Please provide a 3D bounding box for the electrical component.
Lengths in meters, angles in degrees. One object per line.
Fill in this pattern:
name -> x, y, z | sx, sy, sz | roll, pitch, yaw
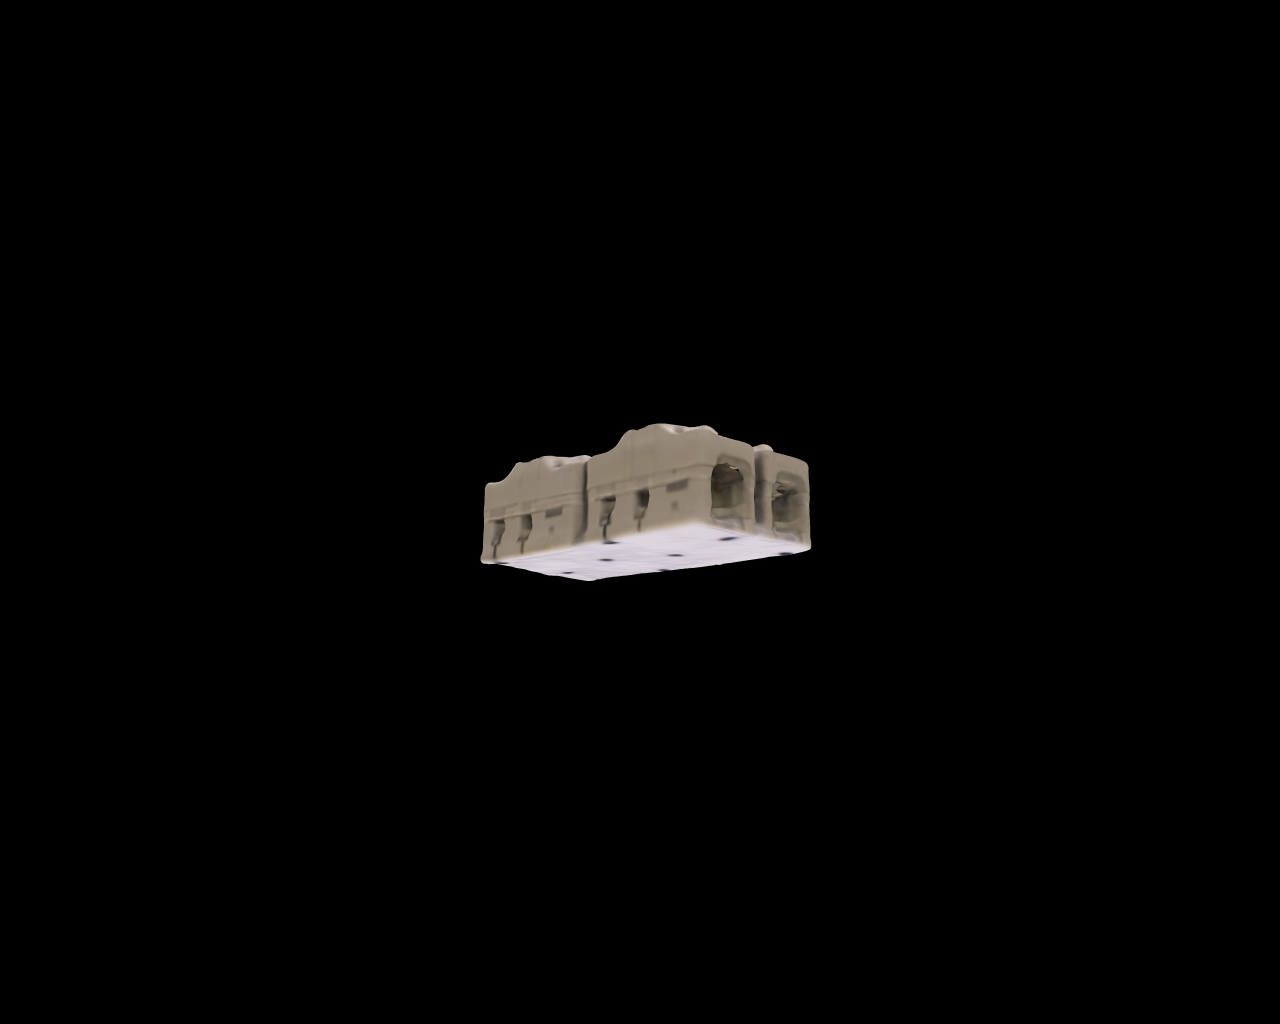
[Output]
electrical component -> 0.001, -0.003, 0.650 | 0.186, 0.060, 0.105 | -11, -16, 42
